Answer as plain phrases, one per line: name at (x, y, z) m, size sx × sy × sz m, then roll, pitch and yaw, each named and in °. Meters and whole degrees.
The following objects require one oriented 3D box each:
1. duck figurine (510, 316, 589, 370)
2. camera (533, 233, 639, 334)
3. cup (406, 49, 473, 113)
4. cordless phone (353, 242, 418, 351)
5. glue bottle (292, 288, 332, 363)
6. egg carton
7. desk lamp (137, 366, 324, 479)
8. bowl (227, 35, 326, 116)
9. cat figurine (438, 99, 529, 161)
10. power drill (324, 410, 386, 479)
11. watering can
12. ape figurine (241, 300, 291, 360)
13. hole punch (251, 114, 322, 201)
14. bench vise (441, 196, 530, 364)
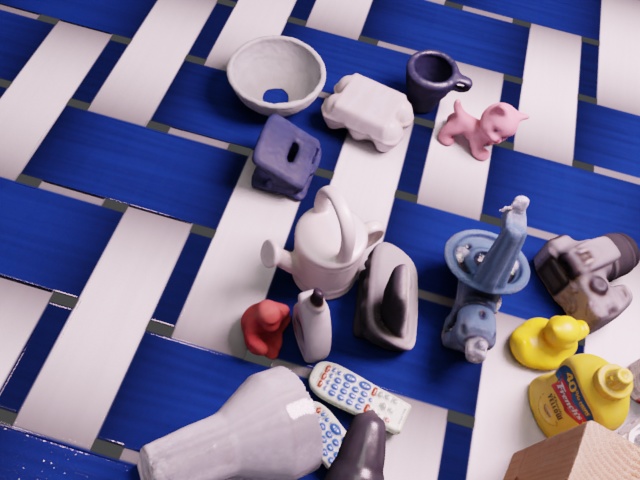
duck figurine at (0.326, 0.137, 0.807) m, size 0.104 × 0.086 × 0.077 m, roll -8°, pitch 62°, yaw -10°
camera at (0.421, 0.046, 0.857) m, size 0.137 × 0.101 × 0.143 m, roll -19°, pitch 65°, yaw -15°
cup at (0.202, -0.268, 1.009) m, size 0.117 × 0.095 × 0.092 m, roll 18°, pitch 61°, yaw 4°
cordless phone at (0.103, 0.058, 0.770) m, size 0.094 × 0.185 × 0.147 m, roll 5°, pitch 61°, yaw -2°
glue bottle at (-0.009, 0.100, 0.742) m, size 0.037 × 0.173 × 0.078 m, roll -17°, pitch 64°, yaw -14°
egg carton at (0.083, -0.219, 0.985) m, size 0.150 × 0.069 × 0.107 m, roll 26°, pitch 62°, yaw 8°
desk lamp at (-0.107, 0.240, 0.632) m, size 0.203 × 0.213 × 0.117 m, roll -21°, pitch 65°, yaw -16°
bowl at (-0.075, -0.271, 0.994) m, size 0.167 × 0.075 × 0.167 m, roll 3°, pitch 61°, yaw -4°
cat figurine at (0.278, -0.200, 0.967) m, size 0.127 × 0.118 × 0.067 m, roll 24°, pitch 62°, yaw 7°
power drill at (0.016, 0.313, 0.608) m, size 0.075 × 0.208 × 0.230 m, roll 14°, pitch 61°, yaw 2°
watering can at (0.008, 0.005, 0.784) m, size 0.173 × 0.194 × 0.100 m, roll -38°, pitch 71°, yaw -23°
ape figurine at (-0.072, 0.111, 0.776) m, size 0.078 × 0.092 × 0.076 m, roll -35°, pitch 70°, yaw -21°
hole punch at (-0.051, -0.134, 0.912) m, size 0.101 × 0.091 × 0.109 m, roll 16°, pitch 61°, yaw 3°
bench vise at (0.237, 0.053, 0.766) m, size 0.121 × 0.220 × 0.207 m, roll -2°, pitch 62°, yaw -7°
